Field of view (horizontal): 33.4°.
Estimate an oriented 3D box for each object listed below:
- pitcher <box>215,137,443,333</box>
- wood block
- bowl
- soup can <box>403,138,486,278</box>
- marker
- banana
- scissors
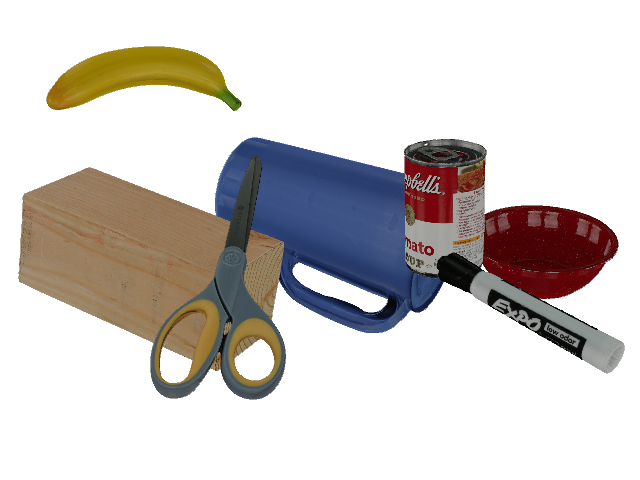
[{"bbox_3d":[0.013,-0.016,1.096,0.243,0.145,0.149,19,25,22],"label":"pitcher"},{"bbox_3d":[-0.146,0.020,0.908,0.206,0.090,0.090,21,27,21],"label":"wood block"},{"bbox_3d":[0.243,0.018,1.177,0.162,0.055,0.162,-1,28,0],"label":"bowl"},{"bbox_3d":[0.104,-0.027,0.897,0.068,0.102,0.068,-2,22,1],"label":"soup can"},{"bbox_3d":[0.114,0.038,0.601,0.121,0.020,0.020,31,19,36],"label":"marker"},{"bbox_3d":[-0.172,-0.158,1.032,0.197,0.070,0.037,-5,-39,-29],"label":"banana"},{"bbox_3d":[-0.046,0.028,0.730,0.096,0.201,0.016,21,-33,11],"label":"scissors"}]
